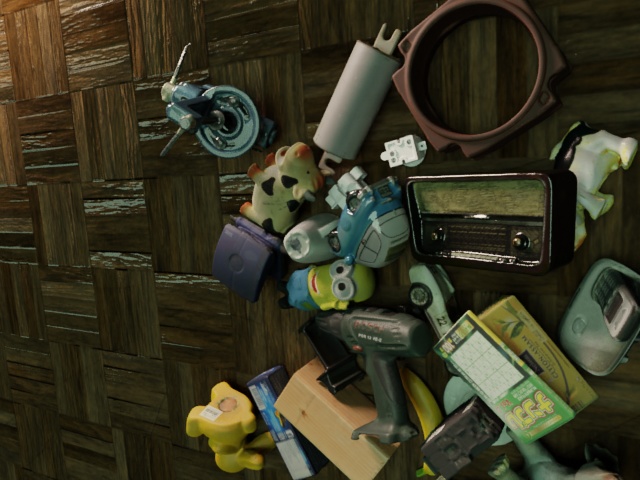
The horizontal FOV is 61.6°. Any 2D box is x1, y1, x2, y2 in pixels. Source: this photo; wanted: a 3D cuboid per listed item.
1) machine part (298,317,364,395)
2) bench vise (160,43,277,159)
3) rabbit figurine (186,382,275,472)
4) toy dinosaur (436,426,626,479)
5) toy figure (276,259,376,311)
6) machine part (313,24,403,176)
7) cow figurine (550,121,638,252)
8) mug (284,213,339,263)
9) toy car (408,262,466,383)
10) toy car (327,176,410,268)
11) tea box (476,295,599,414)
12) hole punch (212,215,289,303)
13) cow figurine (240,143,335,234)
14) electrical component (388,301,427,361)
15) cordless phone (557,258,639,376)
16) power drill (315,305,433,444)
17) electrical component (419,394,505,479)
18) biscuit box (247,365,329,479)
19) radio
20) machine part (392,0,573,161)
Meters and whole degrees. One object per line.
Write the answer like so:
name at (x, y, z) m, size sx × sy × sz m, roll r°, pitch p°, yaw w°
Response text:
machine part at (0.014, 0.197, 0.943) m, size 0.139 × 0.084 × 0.039 m, roll 58°, pitch 149°, yaw 21°
bench vise at (-0.190, -0.213, 0.893) m, size 0.224 × 0.240 × 0.128 m, roll 36°, pitch 111°, yaw 1°
rabbit figurine at (-0.165, 0.389, 1.064) m, size 0.163 × 0.122 × 0.173 m, roll 12°, pitch 117°, yaw 16°
toy dinosaur at (0.296, 0.403, 0.799) m, size 0.192 × 0.131 × 0.404 m, roll 41°, pitch 125°, yaw 8°
toy figure at (0.010, 0.076, 0.915) m, size 0.180 × 0.089 × 0.082 m, roll -18°, pitch 94°, yaw 39°
machine part at (0.056, -0.215, 0.838) m, size 0.079 × 0.079 × 0.243 m, roll 35°, pitch 115°, yaw 19°
cow figurine at (0.338, -0.067, 0.714) m, size 0.098 × 0.068 × 0.167 m, roll 31°, pitch 109°, yaw 27°
mug at (-0.002, -0.003, 0.890) m, size 0.110 × 0.107 × 0.080 m, roll -25°, pitch 88°, yaw 32°
toy car at (0.197, 0.124, 0.821) m, size 0.056 × 0.073 × 0.201 m, roll -31°, pitch 84°, yaw 30°
toy car at (0.087, -0.015, 0.814) m, size 0.103 × 0.109 × 0.161 m, roll 51°, pitch 144°, yaw 23°
tea box at (0.294, 0.162, 0.754) m, size 0.068 × 0.098 × 0.170 m, roll -40°, pitch 77°, yaw 4°
hole punch at (-0.128, 0.035, 0.952) m, size 0.142 × 0.092 × 0.115 m, roll 32°, pitch 142°, yaw 25°
cow figurine at (-0.055, -0.082, 0.891) m, size 0.127 × 0.085 × 0.194 m, roll 38°, pitch 141°, yaw 11°
electrical component at (0.135, 0.150, 0.881) m, size 0.078 × 0.045 × 0.102 m, roll 10°, pitch 103°, yaw 56°
cordless phone at (0.360, 0.112, 0.667) m, size 0.089 × 0.184 × 0.146 m, roll 26°, pitch 110°, yaw 18°
power drill at (0.082, 0.206, 0.852) m, size 0.232 × 0.086 × 0.207 m, roll -13°, pitch 75°, yaw 48°
electrical component at (0.211, 0.287, 0.795) m, size 0.058 × 0.115 × 0.134 m, roll 48°, pitch 118°, yaw 18°
biscuit box at (-0.060, 0.340, 1.009) m, size 0.059 × 0.063 × 0.202 m, roll -30°, pitch 83°, yaw 30°
radio at (0.226, -0.027, 0.739) m, size 0.230 × 0.073 × 0.131 m, roll 6°, pitch 104°, yaw 51°
machine part at (0.218, -0.228, 0.742) m, size 0.201 × 0.087 × 0.201 m, roll -33°, pitch 82°, yaw 28°
